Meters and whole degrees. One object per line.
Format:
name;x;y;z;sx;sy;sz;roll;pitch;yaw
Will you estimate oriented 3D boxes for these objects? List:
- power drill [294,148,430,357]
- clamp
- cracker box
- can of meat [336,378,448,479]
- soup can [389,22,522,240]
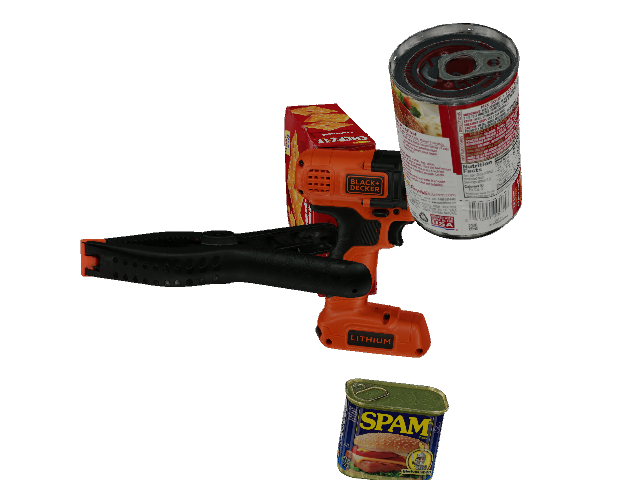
power drill;0.067;0.009;0.964;0.184;0.188;0.057;5;18;11
clamp;-0.068;0.014;0.783;0.209;0.036;0.165;-1;11;-14
cracker box;0.008;-0.051;1.174;0.072;0.164;0.214;-4;19;-8
can of meat;0.069;0.191;1.061;0.102;0.084;0.057;7;17;-4
soup can;0.077;-0.058;0.590;0.068;0.068;0.102;-7;-46;6
